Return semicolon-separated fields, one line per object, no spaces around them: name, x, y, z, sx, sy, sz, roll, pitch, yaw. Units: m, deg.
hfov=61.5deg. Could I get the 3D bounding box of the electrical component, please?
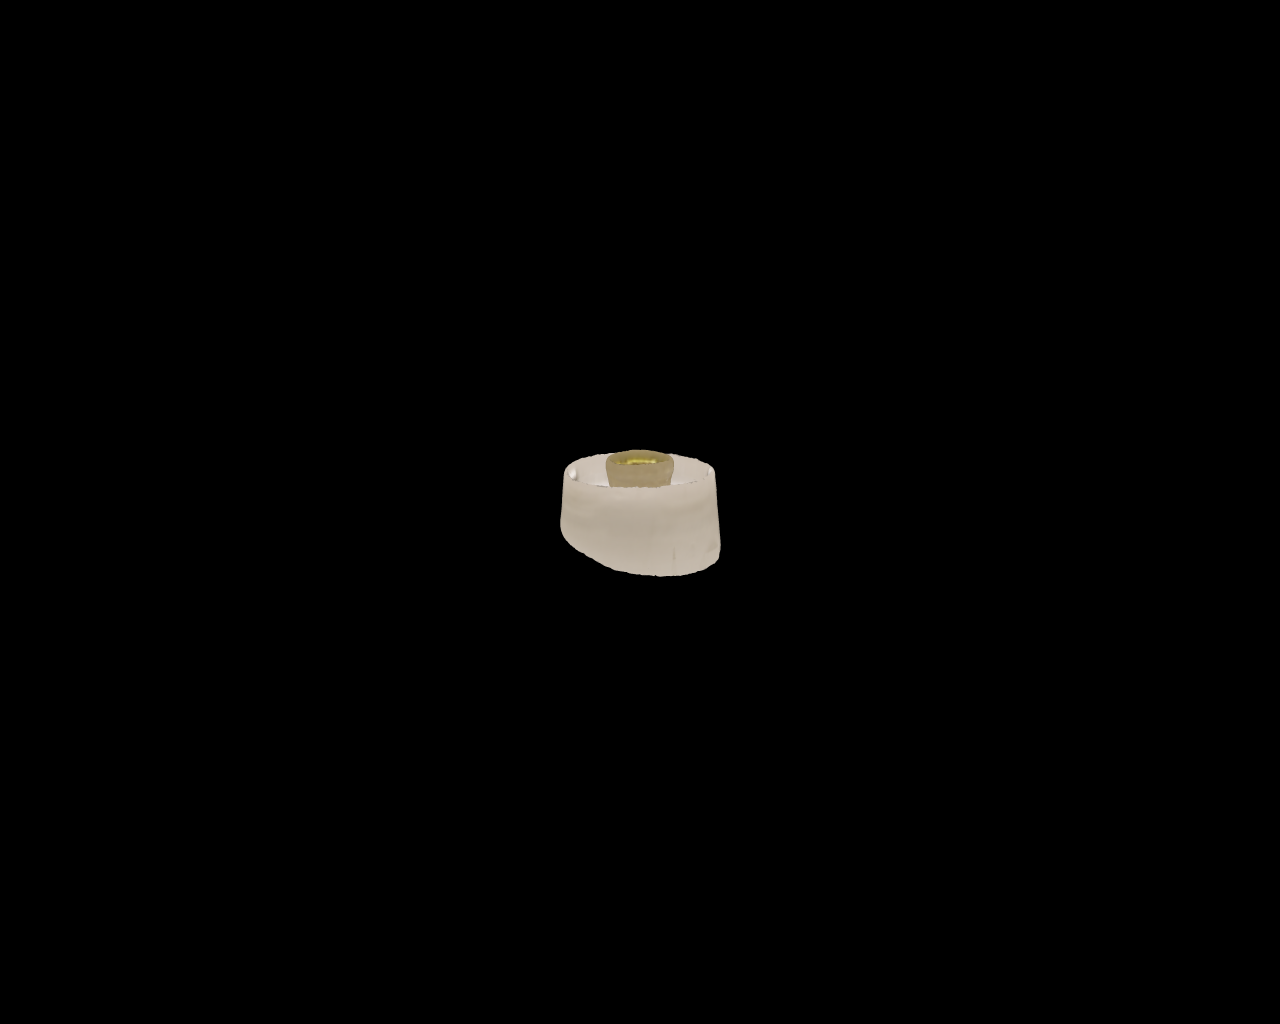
electrical component;0.001;-0.003;0.650;0.099;0.064;0.099;0;16;0
